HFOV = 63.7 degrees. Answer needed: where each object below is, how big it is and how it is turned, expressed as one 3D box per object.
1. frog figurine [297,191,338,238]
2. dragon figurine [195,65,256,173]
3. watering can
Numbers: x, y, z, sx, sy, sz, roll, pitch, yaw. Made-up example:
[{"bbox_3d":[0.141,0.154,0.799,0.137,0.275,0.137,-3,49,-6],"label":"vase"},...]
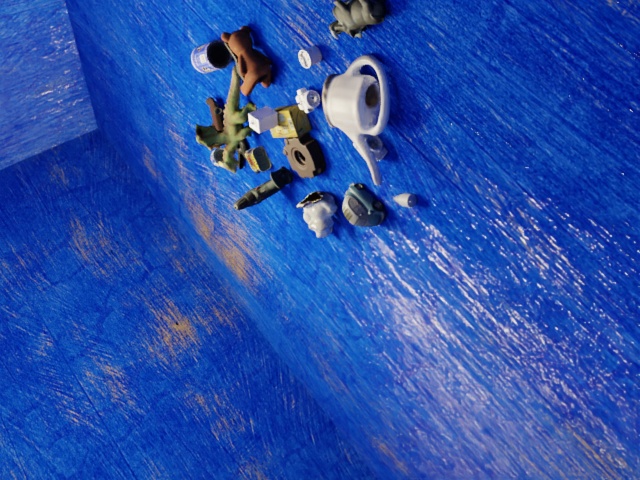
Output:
[{"bbox_3d":[0.006,-0.095,1.880,0.157,0.136,0.125,59,-162,-25],"label":"frog figurine"},{"bbox_3d":[-0.367,-0.444,1.985,0.124,0.245,0.401,34,148,44],"label":"dragon figurine"},{"bbox_3d":[0.103,-0.336,1.434,0.226,0.105,0.342,22,118,46],"label":"watering can"}]
